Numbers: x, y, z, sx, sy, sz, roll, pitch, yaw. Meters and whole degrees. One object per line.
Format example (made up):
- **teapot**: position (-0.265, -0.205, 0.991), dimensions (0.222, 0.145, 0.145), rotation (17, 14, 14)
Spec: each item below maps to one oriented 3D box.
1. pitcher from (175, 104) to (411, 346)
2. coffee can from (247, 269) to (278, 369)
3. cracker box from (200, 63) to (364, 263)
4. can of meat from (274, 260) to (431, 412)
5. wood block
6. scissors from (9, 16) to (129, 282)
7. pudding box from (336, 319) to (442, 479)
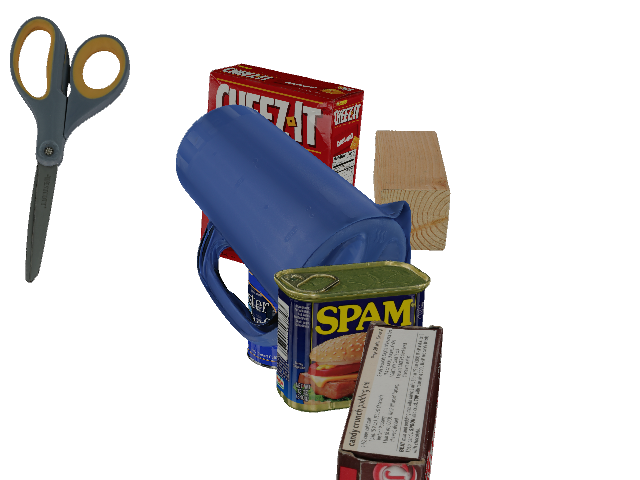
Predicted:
- **pitcher**: position (-0.044, -0.020, 1.004), dimensions (0.148, 0.145, 0.243), rotation (-11, 39, -35)
- **coffee can**: position (-0.048, 0.090, 1.449), dimensions (0.103, 0.140, 0.103), rotation (1, 20, -1)
- **cracker box**: position (-0.047, -0.073, 1.182), dimensions (0.164, 0.214, 0.072), rotation (17, 24, 27)
- **can of meat**: position (0.020, 0.064, 0.719), dimensions (0.102, 0.084, 0.057), rotation (-4, 17, -21)
- **wood block**: position (0.123, -0.073, 1.476), dimensions (0.091, 0.090, 0.206), rotation (1, 28, 0)
- **scissors**: position (-0.179, -0.073, 0.778), dimensions (0.096, 0.202, 0.016), rotation (-9, -15, -11)
- **pudding box**: position (0.030, 0.099, 0.466), dimensions (0.039, 0.090, 0.113), rotation (6, 24, 5)
